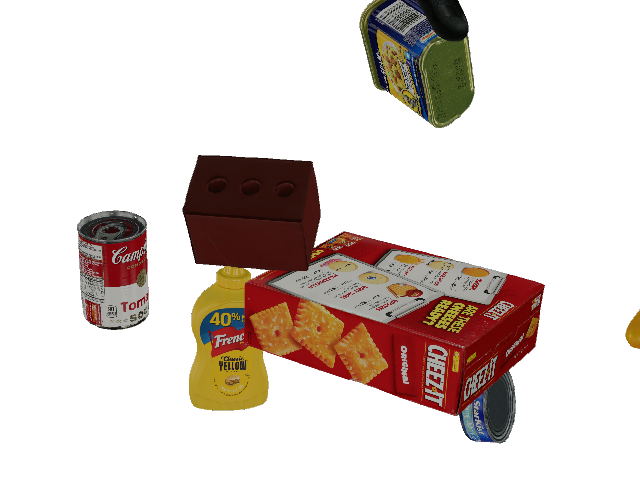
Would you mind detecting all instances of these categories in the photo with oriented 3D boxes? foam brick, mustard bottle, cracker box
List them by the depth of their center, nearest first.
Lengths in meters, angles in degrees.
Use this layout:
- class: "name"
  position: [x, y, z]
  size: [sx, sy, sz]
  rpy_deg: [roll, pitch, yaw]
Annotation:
- class: "foam brick"
  position: [-0.043, -0.017, 0.687]
  size: [0.078, 0.053, 0.051]
  rpy_deg: [3, -42, 7]
- class: "cracker box"
  position: [0.064, 0.067, 0.941]
  size: [0.214, 0.072, 0.163]
  rpy_deg: [16, 25, 30]
- class: "mustard bottle"
  position: [-0.107, 0.109, 1.285]
  size: [0.096, 0.192, 0.058]
  rpy_deg: [0, 20, -12]

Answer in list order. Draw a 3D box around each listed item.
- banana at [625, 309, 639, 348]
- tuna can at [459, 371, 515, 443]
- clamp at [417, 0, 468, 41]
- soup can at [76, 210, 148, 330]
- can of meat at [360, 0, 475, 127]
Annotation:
- class: "banana"
  position: [0.305, 0.042, 0.738]
  size: [0.198, 0.037, 0.069]
  rpy_deg: [-3, 33, 2]
- class: "tuna can"
  position: [0.184, 0.180, 1.177]
  size: [0.034, 0.086, 0.086]
  rpy_deg: [-3, -2, 32]
- class: "clamp"
  position: [0.045, -0.240, 0.729]
  size: [0.209, 0.164, 0.036]
  rpy_deg: [25, -23, -14]
- class: "soup can"
  position: [-0.207, 0.030, 1.073]
  size: [0.068, 0.102, 0.068]
  rpy_deg: [2, 26, -1]
- class: "can of meat"
  position: [0.088, -0.159, 0.940]
  size: [0.057, 0.102, 0.084]
  rpy_deg: [-35, 51, -14]
